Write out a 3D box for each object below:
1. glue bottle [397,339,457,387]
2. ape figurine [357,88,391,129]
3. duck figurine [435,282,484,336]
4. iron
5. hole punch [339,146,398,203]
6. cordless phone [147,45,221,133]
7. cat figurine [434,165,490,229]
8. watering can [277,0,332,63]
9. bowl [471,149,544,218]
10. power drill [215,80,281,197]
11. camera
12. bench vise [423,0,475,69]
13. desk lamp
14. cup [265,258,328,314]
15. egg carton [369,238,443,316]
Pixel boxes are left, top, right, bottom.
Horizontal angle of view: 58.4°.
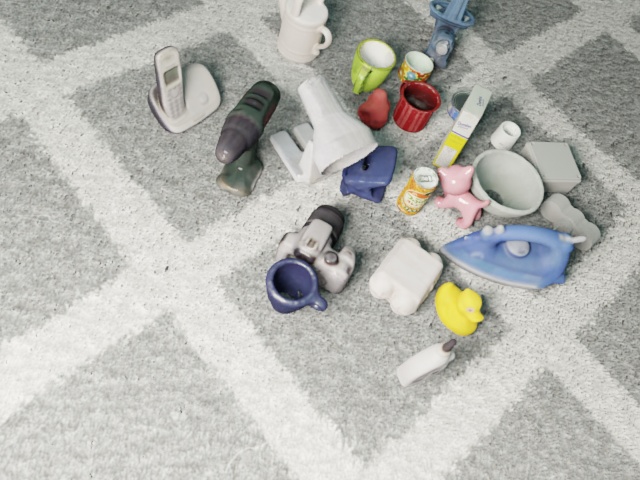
[{"bbox_3d":[0.189,0.198,0.955,0.078,0.173,0.037,-13,65,-21],"label":"glue bottle"},{"bbox_3d":[0.125,-0.297,1.264,0.078,0.092,0.076,-2,62,-16],"label":"ape figurine"},{"bbox_3d":[0.267,0.119,1.072,0.078,0.086,0.104,-19,68,-23],"label":"duck figurine"},{"bbox_3d":[0.382,0.011,1.130,0.258,0.141,0.118,9,60,-10],"label":"iron"},{"bbox_3d":[0.099,-0.143,1.172,0.101,0.091,0.109,18,58,-4],"label":"hole punch"},{"bbox_3d":[-0.263,-0.310,1.114,0.094,0.185,0.148,39,59,9],"label":"cordless phone"},{"bbox_3d":[0.294,-0.102,1.184,0.127,0.117,0.067,43,60,11],"label":"cat figurine"},{"bbox_3d":[-0.039,-0.506,1.278,0.173,0.194,0.101,26,58,1],"label":"watering can"},{"bbox_3d":[0.391,-0.110,1.240,0.167,0.074,0.167,7,60,-11],"label":"bowl"},{"bbox_3d":[-0.140,-0.176,1.058,0.075,0.208,0.230,21,58,-2],"label":"power drill"},{"bbox_3d":[0.010,0.004,1.060,0.143,0.100,0.137,28,58,2],"label":"camera"},{"bbox_3d":[0.330,-0.536,1.377,0.121,0.219,0.207,5,60,-12],"label":"bench vise"},{"bbox_3d":[0.001,-0.197,1.104,0.118,0.213,0.203,-25,70,-25],"label":"desk lamp"},{"bbox_3d":[-0.043,0.097,0.997,0.117,0.095,0.092,33,59,5],"label":"cup"},{"bbox_3d":[0.164,0.068,1.083,0.107,0.069,0.150,36,59,7],"label":"egg carton"}]
